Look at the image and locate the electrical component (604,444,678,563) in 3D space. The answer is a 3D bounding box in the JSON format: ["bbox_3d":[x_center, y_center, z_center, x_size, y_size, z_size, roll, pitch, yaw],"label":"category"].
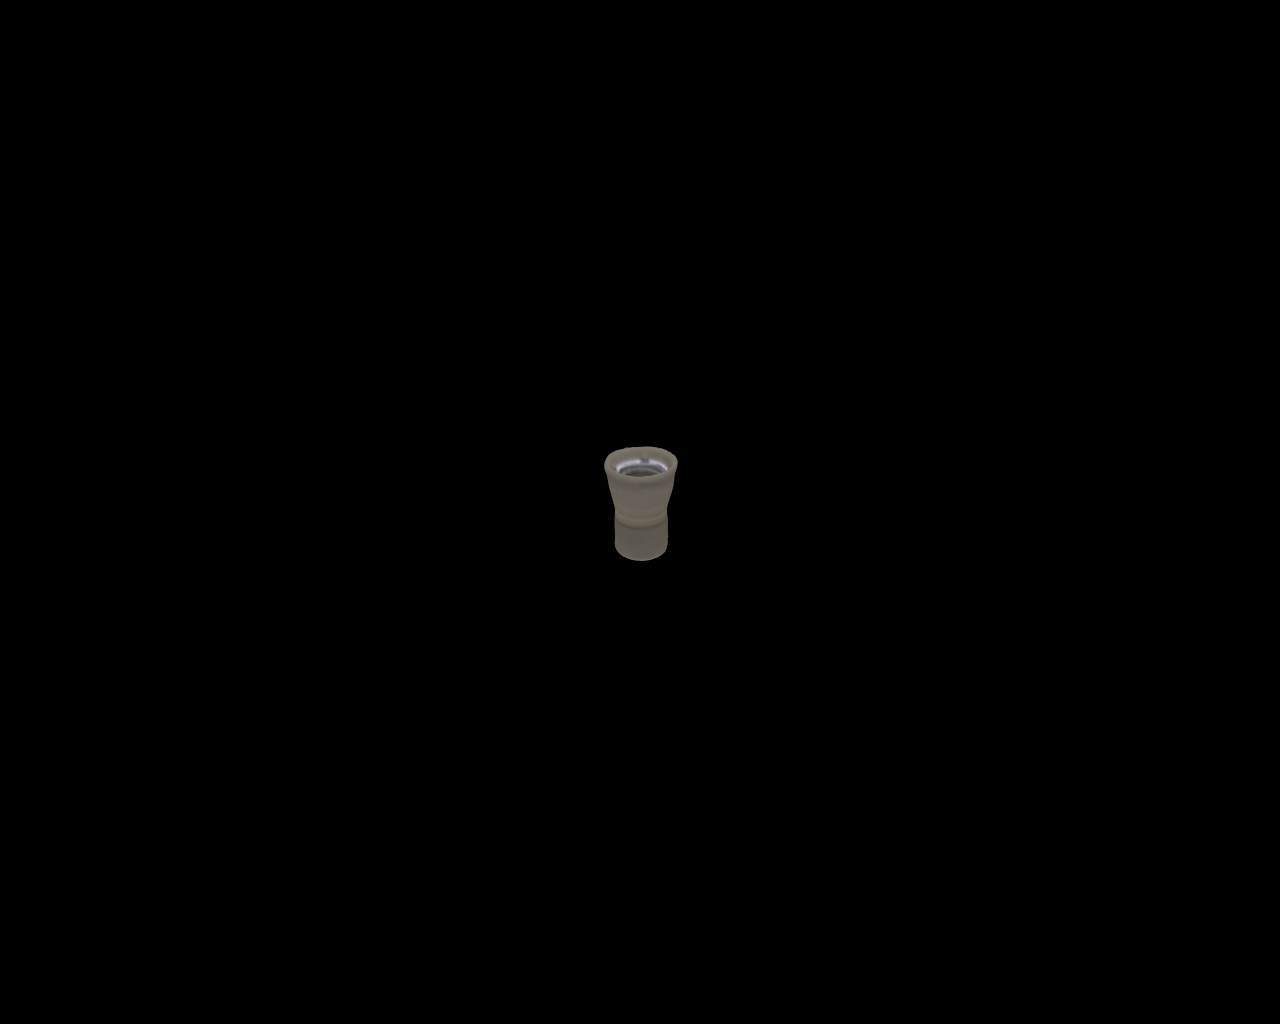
[{"bbox_3d":[0.001,-0.003,0.650,0.044,0.065,0.044,0,29,0],"label":"electrical component"}]
